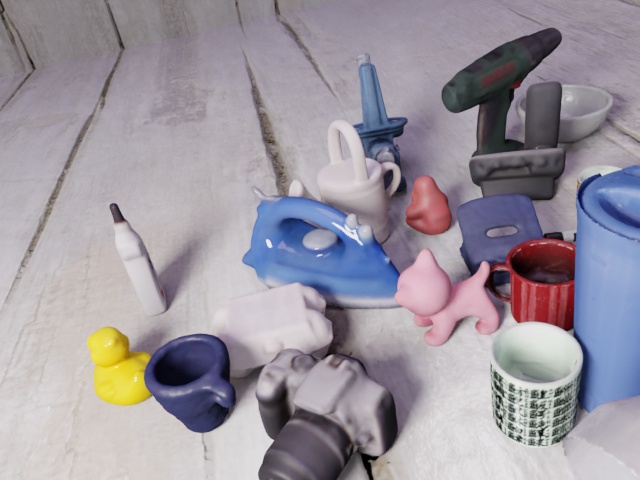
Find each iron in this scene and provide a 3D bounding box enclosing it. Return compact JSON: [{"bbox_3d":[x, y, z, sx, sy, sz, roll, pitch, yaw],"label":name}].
[{"bbox_3d":[0.007,0.003,0.790,0.257,0.142,0.119,13,40,32],"label":"iron"}]

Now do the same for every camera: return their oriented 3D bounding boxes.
[{"bbox_3d":[-0.014,0.181,0.564,0.142,0.101,0.137,12,40,31],"label":"camera"}]

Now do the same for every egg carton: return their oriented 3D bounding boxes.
[{"bbox_3d":[-0.061,0.113,0.711,0.150,0.069,0.107,-14,33,-3],"label":"egg carton"}]

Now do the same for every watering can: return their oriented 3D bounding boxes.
[{"bbox_3d":[0.041,-0.083,0.861,0.100,0.194,0.173,22,46,41],"label":"watering can"}]

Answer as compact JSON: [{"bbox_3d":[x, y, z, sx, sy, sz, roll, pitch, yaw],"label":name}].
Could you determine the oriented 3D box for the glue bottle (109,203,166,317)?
[{"bbox_3d":[-0.263,0.023,0.813,0.037,0.173,0.078,-22,34,-14],"label":"glue bottle"}]

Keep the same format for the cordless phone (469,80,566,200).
[{"bbox_3d":[0.309,-0.159,0.900,0.147,0.185,0.094,-6,33,9],"label":"cordless phone"}]

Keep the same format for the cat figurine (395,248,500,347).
[{"bbox_3d":[0.146,0.061,0.680,0.128,0.118,0.067,-15,33,-5],"label":"cat figurine"}]

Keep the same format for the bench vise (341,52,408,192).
[{"bbox_3d":[0.109,-0.204,0.999,0.121,0.220,0.206,-20,34,-13],"label":"bench vise"}]

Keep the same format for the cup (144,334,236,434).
[{"bbox_3d":[-0.125,0.168,0.623,0.117,0.095,0.092,17,43,37],"label":"cup"}]

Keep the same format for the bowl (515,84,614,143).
[{"bbox_3d":[0.448,-0.225,1.059,0.167,0.075,0.167,-8,33,6],"label":"bowl"}]

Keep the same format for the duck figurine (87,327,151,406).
[{"bbox_3d":[-0.248,0.147,0.702,0.104,0.086,0.078,18,43,38],"label":"duck figurine"}]

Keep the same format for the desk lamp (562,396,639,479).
[{"bbox_3d":[0.273,0.164,0.396,0.203,0.214,0.117,-25,35,-19],"label":"desk lamp"}]

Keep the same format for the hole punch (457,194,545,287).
[{"bbox_3d":[0.245,-0.002,0.769,0.108,0.091,0.101,-10,33,3],"label":"hole punch"}]

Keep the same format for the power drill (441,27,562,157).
[{"bbox_3d":[0.319,-0.239,0.996,0.230,0.209,0.075,-22,34,-16],"label":"power drill"}]

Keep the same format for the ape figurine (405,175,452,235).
[{"bbox_3d":[0.165,-0.058,0.879,0.078,0.092,0.076,-19,34,-11],"label":"ape figurine"}]
